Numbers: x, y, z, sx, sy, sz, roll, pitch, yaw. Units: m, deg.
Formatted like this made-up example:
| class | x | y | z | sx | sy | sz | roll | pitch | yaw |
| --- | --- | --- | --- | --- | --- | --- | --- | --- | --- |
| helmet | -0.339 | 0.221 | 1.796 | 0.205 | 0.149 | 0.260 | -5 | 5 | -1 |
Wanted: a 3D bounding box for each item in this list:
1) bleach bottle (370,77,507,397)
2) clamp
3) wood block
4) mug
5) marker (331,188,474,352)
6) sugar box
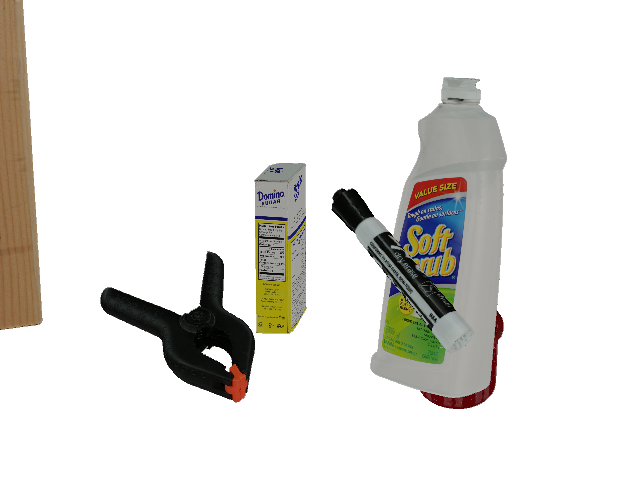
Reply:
| class | x | y | z | sx | sy | sz | roll | pitch | yaw |
| --- | --- | --- | --- | --- | --- | --- | --- | --- | --- |
| bleach bottle | 0.099 | -0.006 | 0.867 | 0.103 | 0.251 | 0.067 | 13 | 15 | 42 |
| clamp | -0.103 | 0.072 | 0.947 | 0.120 | 0.039 | 0.172 | -32 | 53 | -26 |
| wood block | -0.220 | -0.055 | 0.626 | 0.090 | 0.206 | 0.090 | -7 | 25 | -22 |
| mug | 0.144 | 0.110 | 1.089 | 0.093 | 0.081 | 0.117 | 18 | 40 | 30 |
| marker | 0.044 | 0.014 | 0.614 | 0.020 | 0.020 | 0.121 | 0 | 44 | -50 |
| sugar box | -0.044 | 0.008 | 1.193 | 0.048 | 0.176 | 0.093 | 1 | 16 | 11 |
